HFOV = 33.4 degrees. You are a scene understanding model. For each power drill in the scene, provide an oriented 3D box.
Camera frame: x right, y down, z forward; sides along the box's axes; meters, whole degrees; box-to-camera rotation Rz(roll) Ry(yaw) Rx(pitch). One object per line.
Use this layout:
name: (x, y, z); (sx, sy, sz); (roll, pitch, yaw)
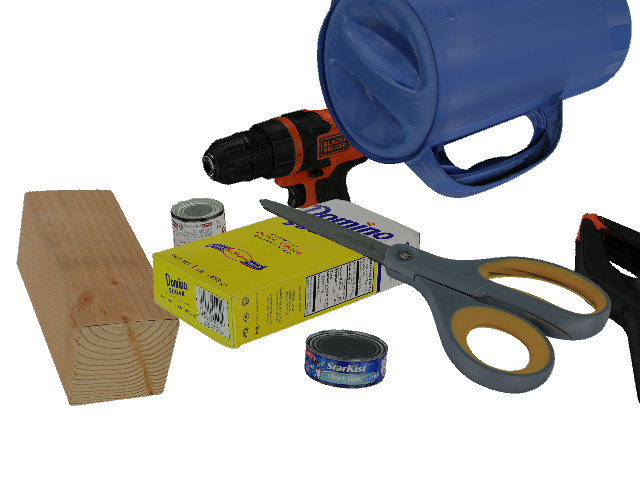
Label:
power drill: (-0.022, -0.025, 0.971); (0.184, 0.188, 0.057); (-18, 32, -31)

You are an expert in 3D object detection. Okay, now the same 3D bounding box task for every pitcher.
pitcher: (0.132, -0.139, 0.829); (0.242, 0.149, 0.145); (-18, 34, -34)

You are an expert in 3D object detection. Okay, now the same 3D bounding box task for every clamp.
clamp: (0.237, 0.044, 0.724); (0.120, 0.039, 0.171); (-3, 45, -19)

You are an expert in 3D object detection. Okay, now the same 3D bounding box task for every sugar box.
sugar box: (-0.022, 0.018, 0.764); (0.175, 0.048, 0.093); (-21, 33, -37)

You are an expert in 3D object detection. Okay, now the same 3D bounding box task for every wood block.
wood block: (-0.213, 0.046, 0.994); (0.090, 0.091, 0.206); (-3, 37, -29)

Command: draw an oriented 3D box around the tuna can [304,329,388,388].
tuna can: (0.026, 0.123, 1.109); (0.086, 0.034, 0.086); (4, 15, -1)

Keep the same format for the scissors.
scissors: (0.044, 0.026, 0.549); (0.202, 0.016, 0.096); (12, 42, 17)

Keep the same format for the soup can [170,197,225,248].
soup can: (-0.150, 0.006, 1.327); (0.068, 0.102, 0.068); (-1, 25, 0)
